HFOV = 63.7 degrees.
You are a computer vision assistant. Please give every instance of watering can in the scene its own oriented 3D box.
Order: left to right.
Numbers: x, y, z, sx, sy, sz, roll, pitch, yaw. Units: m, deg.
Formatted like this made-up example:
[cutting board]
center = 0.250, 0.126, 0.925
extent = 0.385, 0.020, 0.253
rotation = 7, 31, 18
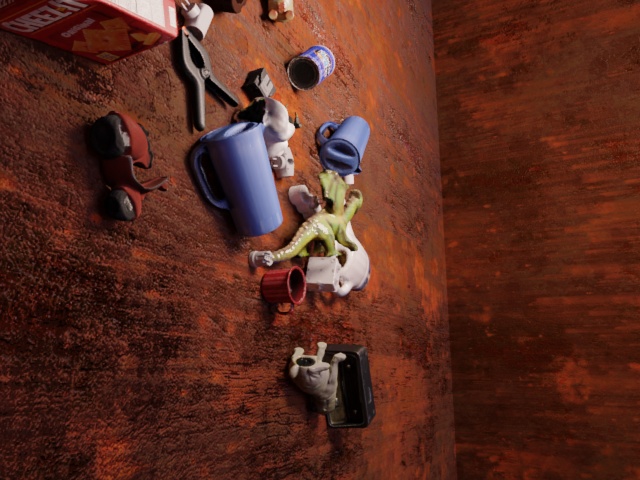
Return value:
[watering can]
center = 0.086, 0.019, 1.625
extent = 0.221, 0.103, 0.354
rotation = 45, 45, -53

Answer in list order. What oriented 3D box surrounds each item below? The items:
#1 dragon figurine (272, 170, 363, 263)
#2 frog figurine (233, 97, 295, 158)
[dragon figurine]
center = 0.004, -0.071, 1.406
extent = 0.412, 0.122, 0.242
rotation = -7, 100, -55
[frog figurine]
center = -0.118, -0.267, 1.256
extent = 0.157, 0.138, 0.124
rotation = 42, 64, -52
